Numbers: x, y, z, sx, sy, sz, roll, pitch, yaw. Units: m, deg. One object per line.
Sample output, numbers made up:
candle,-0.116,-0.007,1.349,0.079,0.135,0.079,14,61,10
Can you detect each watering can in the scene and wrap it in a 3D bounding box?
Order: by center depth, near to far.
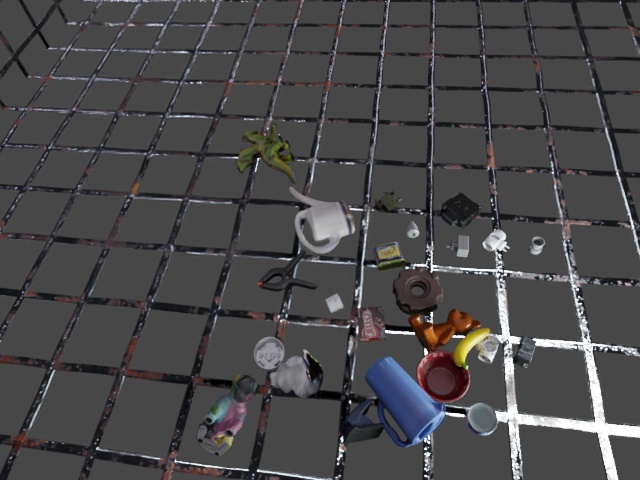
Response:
watering can,0.006,-0.100,1.986,0.225,0.101,0.355,-13,54,-6

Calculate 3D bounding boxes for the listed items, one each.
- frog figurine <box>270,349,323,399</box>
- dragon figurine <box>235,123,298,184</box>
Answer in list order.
frog figurine,-0.073,0.436,1.624,0.157,0.122,0.140,-37,61,22
dragon figurine,-0.245,-0.353,2.218,0.242,0.120,0.420,-24,52,9
